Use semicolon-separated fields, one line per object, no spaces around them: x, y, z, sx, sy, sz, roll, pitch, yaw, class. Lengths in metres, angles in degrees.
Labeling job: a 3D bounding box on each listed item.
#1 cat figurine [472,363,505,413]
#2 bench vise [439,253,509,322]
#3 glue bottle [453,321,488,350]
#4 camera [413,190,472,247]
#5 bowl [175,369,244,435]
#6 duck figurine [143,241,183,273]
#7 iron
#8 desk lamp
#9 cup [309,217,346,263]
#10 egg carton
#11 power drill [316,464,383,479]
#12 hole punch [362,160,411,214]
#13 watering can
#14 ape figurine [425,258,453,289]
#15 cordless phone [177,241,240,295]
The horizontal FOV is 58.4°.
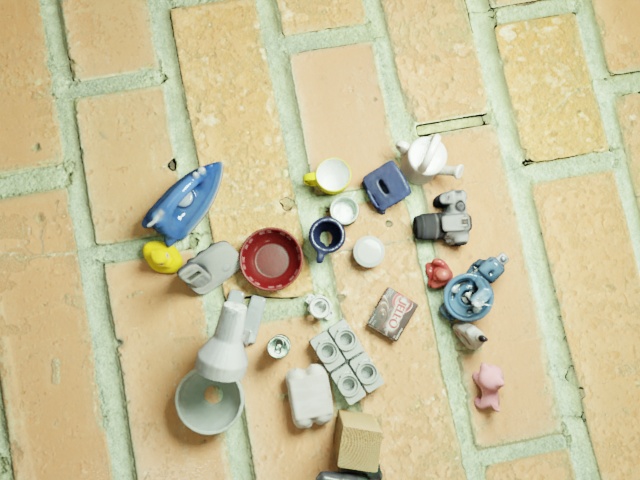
0.424;0.362;1.416;0.067;0.117;0.128;-6;84;-2;cat figurine
0.380;0.106;1.390;0.121;0.219;0.207;26;84;1;bench vise
0.376;0.236;1.400;0.037;0.173;0.078;-40;86;-5;glue bottle
0.310;-0.054;1.464;0.137;0.101;0.143;-4;84;-2;camera
-0.266;0.388;1.409;0.167;0.074;0.167;0;84;-2;bowl
-0.401;0.041;1.435;0.104;0.086;0.077;33;84;2;duck figurine
-0.336;-0.112;1.425;0.118;0.141;0.258;38;84;2;iron
-0.210;0.222;1.359;0.118;0.213;0.203;14;84;0;desk lamp
0.013;0.005;1.450;0.091;0.095;0.118;16;84;0;cup
-0.025;0.387;1.421;0.107;0.069;0.150;-11;85;-3;egg carton
0.096;0.567;1.337;0.229;0.208;0.076;18;84;0;power drill
0.170;-0.135;1.472;0.101;0.091;0.108;-30;86;-5;hole punch
0.274;-0.206;1.432;0.173;0.194;0.101;5;84;-1;watering can
0.305;0.087;1.454;0.076;0.092;0.078;29;84;1;ape figurine
-0.271;0.062;1.388;0.147;0.185;0.094;-39;86;-5;cordless phone
